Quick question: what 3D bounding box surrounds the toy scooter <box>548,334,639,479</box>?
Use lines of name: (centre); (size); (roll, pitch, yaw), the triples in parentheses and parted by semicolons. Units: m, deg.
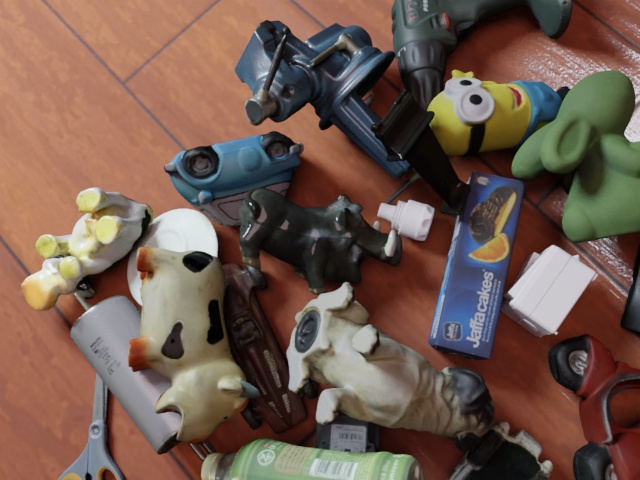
toy scooter: (0.320, 0.183, 0.543); (0.135, 0.075, 0.184); (-7, 71, 3)

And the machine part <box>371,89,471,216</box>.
machine part: (0.112, -0.087, 0.568); (0.138, 0.039, 0.084); (50, 54, -22)

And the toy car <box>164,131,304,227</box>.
toy car: (-0.095, -0.068, 0.637); (0.162, 0.109, 0.102); (-12, 101, -8)

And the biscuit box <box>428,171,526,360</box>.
biscuit box: (0.175, 0.029, 0.599); (0.063, 0.059, 0.202); (14, 79, 8)

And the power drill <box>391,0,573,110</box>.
power drill: (0.191, -0.265, 0.664); (0.207, 0.086, 0.232); (-14, 73, 10)

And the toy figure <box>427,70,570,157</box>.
toy figure: (0.209, -0.137, 0.613); (0.180, 0.089, 0.082); (-4, 32, -20)

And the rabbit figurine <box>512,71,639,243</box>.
rabbit figurine: (0.287, -0.088, 0.564); (0.159, 0.121, 0.170); (-11, 88, -8)

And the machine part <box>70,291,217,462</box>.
machine part: (-0.199, 0.147, 0.599); (0.079, 0.079, 0.243); (-42, 77, -5)

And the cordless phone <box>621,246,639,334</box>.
cordless phone: (0.376, 0.040, 0.513); (0.089, 0.184, 0.146); (17, 80, 14)

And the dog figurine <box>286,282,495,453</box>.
dog figurine: (0.074, 0.138, 0.572); (0.190, 0.172, 0.121); (25, 108, -29)

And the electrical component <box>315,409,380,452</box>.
electrical component: (0.028, 0.240, 0.571); (0.075, 0.047, 0.119); (6, 76, 7)

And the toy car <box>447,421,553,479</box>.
toy car: (0.152, 0.276, 0.546); (0.074, 0.056, 0.202); (41, 83, 20)

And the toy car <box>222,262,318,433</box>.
toy car: (-0.076, 0.117, 0.609); (0.089, 0.053, 0.202); (-25, 74, -4)

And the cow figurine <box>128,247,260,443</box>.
cow figurine: (-0.129, 0.105, 0.551); (0.127, 0.085, 0.195); (0, 69, -11)

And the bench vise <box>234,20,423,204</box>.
bench vise: (0.031, -0.150, 0.603); (0.240, 0.224, 0.129); (45, 128, -2)

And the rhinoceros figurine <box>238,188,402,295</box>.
rhinoceros figurine: (-0.001, -0.002, 0.603); (0.190, 0.073, 0.112); (16, 97, -14)

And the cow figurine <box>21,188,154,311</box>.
cow figurine: (-0.276, 0.014, 0.640); (0.167, 0.098, 0.068); (-43, 80, 14)
